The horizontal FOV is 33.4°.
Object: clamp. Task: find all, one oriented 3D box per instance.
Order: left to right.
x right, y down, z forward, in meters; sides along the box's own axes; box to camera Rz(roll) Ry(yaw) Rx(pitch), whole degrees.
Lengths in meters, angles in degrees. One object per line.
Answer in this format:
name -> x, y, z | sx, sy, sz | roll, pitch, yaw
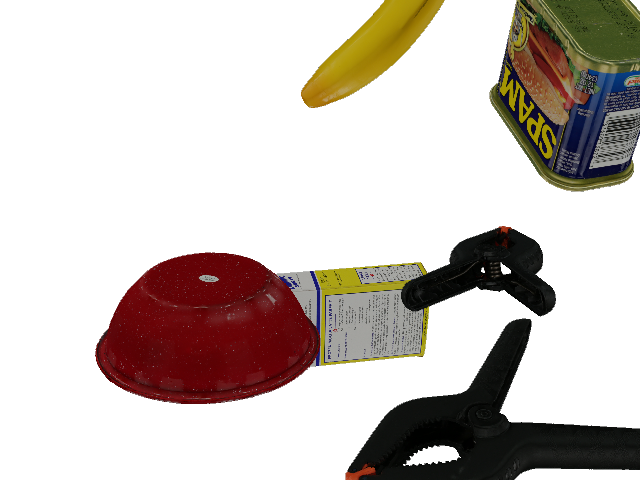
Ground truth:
clamp -> 0.104, 0.119, 0.696 | 0.209, 0.036, 0.165 | -14, 32, -18
clamp -> 0.151, 0.025, 0.890 | 0.120, 0.039, 0.171 | 10, 24, 25

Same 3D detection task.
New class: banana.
banana -> 0.056, -0.173, 0.796 | 0.070, 0.197, 0.037 | 4, -33, 45

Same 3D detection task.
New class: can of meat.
can of meat -> 0.141, -0.092, 0.592 | 0.057, 0.084, 0.102 | -10, 47, -15

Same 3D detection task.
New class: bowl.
bowl -> -0.080, 0.051, 0.759 | 0.162, 0.055, 0.162 | 0, 23, 0

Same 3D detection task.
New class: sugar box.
sugar box -> 0.018, 0.075, 1.061 | 0.176, 0.093, 0.048 | -2, 27, -8
